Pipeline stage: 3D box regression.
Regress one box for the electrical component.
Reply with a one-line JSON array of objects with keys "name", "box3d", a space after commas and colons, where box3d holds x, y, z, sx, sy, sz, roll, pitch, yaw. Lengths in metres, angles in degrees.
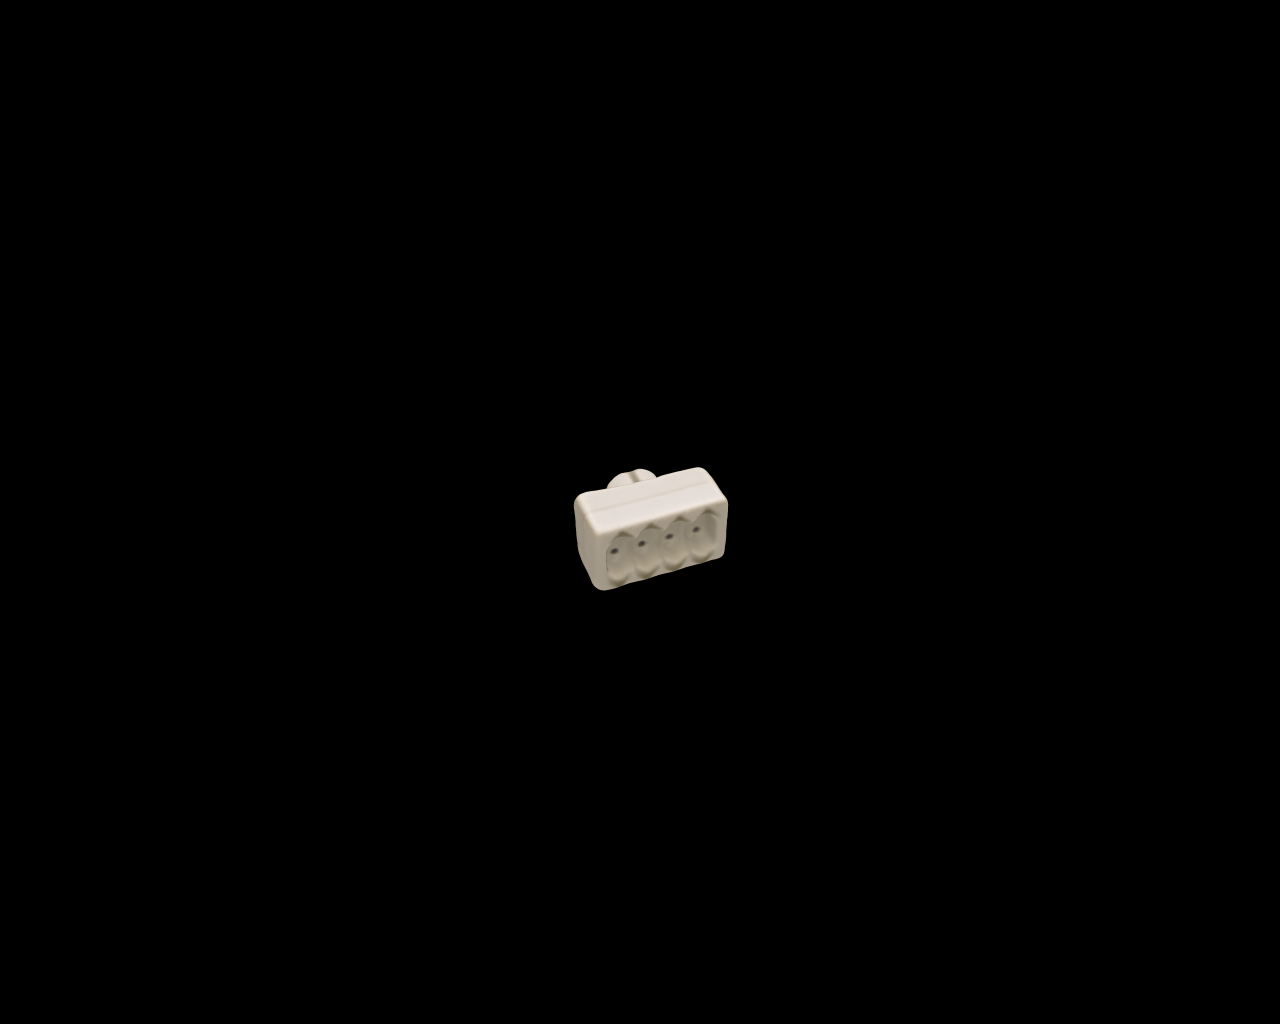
[{"name": "electrical component", "box3d": [0.001, -0.003, 0.650, 0.083, 0.047, 0.076, -14, 44, -15]}]
